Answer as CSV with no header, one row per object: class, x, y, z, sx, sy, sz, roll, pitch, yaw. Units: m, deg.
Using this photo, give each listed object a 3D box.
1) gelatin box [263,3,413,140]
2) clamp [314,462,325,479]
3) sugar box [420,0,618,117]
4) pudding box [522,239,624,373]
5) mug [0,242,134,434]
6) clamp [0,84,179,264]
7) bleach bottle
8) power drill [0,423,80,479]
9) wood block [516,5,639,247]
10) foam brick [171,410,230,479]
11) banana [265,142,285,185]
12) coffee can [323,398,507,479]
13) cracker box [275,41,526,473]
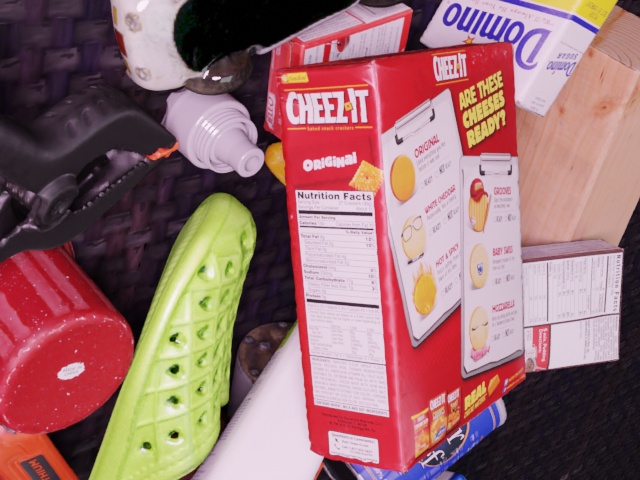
gelatin box,0.010,-0.103,0.644,0.089,0.030,0.073,-24,141,-32
clamp,-0.047,0.259,0.919,0.120,0.039,0.172,-36,149,-59
sugar box,0.145,-0.176,0.664,0.048,0.093,0.176,12,114,-51
pudding box,0.170,0.050,0.797,0.113,0.039,0.090,-6,103,-19
mug,-0.152,0.056,0.576,0.093,0.082,0.117,-33,143,-22
clamp,-0.134,-0.030,0.491,0.209,0.036,0.165,-38,163,-49
bleach bottle,-0.008,0.088,0.661,0.250,0.068,0.103,-60,-176,-20
power drill,-0.235,0.173,0.622,0.187,0.057,0.184,-36,147,-19
wood block,0.202,-0.067,0.838,0.090,0.090,0.206,-17,135,-37
foam brick,-0.087,0.135,0.730,0.053,0.078,0.051,-45,145,-7
banana,0.010,-0.007,0.731,0.069,0.037,0.198,-37,145,-20
coffee can,0.072,0.157,0.905,0.140,0.103,0.103,-36,144,-16
cracker box,0.053,0.000,0.610,0.163,0.072,0.214,-20,108,-54
